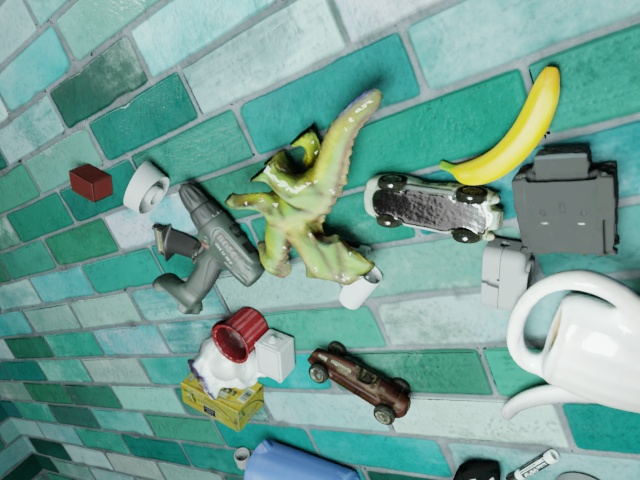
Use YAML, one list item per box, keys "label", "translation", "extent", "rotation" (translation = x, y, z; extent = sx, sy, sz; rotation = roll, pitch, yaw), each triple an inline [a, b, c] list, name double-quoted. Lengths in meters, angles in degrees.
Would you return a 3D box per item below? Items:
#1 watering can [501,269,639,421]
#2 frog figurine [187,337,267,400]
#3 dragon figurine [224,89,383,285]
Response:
- label: "watering can"
  translation: [0.361, 0.174, 0.689]
  extent: [0.225, 0.106, 0.339]
  rotation: [16, 136, 24]
- label: "frog figurine"
  translation: [-0.188, 0.264, 1.132]
  extent: [0.159, 0.123, 0.137]
  rotation: [-22, 95, 4]
- label: "dragon figurine"
  translation: [0.002, -0.041, 0.809]
  extent: [0.405, 0.124, 0.241]
  rotation: [-25, 105, 46]
